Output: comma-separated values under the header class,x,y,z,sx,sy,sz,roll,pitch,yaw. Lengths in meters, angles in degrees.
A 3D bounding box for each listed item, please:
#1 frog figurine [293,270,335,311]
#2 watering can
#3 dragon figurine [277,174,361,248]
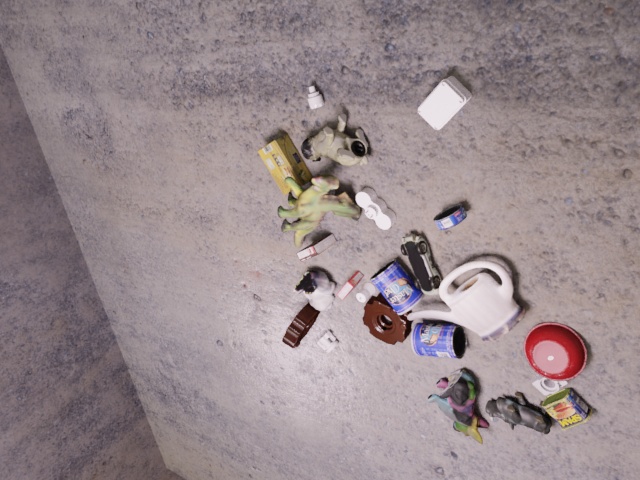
class,x,y,z,sx,sy,sz,roll,pitch,yaw
frog figurine,0.001,0.180,1.814,0.136,0.125,0.157,-22,137,35
watering can,0.422,0.197,1.464,0.225,0.106,0.341,46,128,5
dragon figurine,0.005,-0.081,1.604,0.243,0.125,0.401,6,150,12
